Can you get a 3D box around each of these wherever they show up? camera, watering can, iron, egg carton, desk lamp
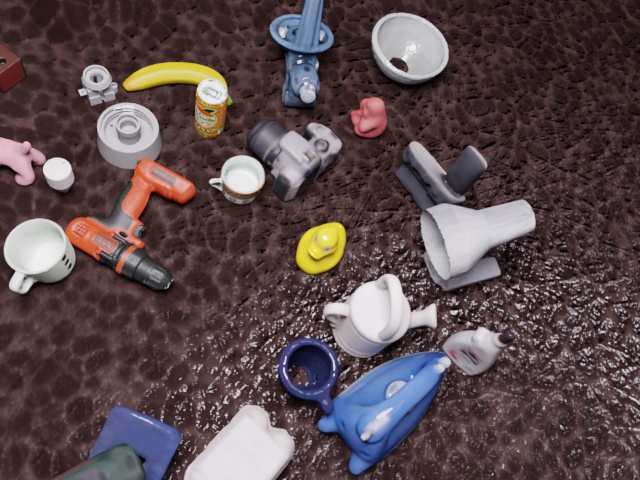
[{"bbox_3d":[-0.052,-0.167,1.026,0.137,0.100,0.143,42,64,5],"label":"camera"},{"bbox_3d":[0.097,0.114,0.897,0.173,0.194,0.101,-15,72,-20],"label":"watering can"},{"bbox_3d":[0.128,0.238,0.883,0.259,0.141,0.118,-35,80,-25],"label":"iron"},{"bbox_3d":[-0.112,0.320,0.823,0.107,0.069,0.150,42,64,5],"label":"egg carton"},{"bbox_3d":[0.252,0.004,0.974,0.204,0.213,0.118,-13,72,-19],"label":"desk lamp"}]

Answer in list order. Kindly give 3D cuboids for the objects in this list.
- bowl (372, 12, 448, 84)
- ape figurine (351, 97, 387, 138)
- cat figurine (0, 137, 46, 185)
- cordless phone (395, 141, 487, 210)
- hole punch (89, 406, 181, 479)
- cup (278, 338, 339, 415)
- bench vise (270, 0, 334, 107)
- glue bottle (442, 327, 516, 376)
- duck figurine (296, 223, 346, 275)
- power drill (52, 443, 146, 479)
[{"bbox_3d":[0.178,-0.386,1.194,0.168,0.074,0.167,6,67,-13],"label":"bowl"},{"bbox_3d":[0.098,-0.242,1.103,0.076,0.092,0.078,33,64,0],"label":"ape figurine"},{"bbox_3d":[-0.506,-0.151,0.886,0.128,0.117,0.067,15,65,-9],"label":"cat figurine"},{"bbox_3d":[0.228,-0.140,1.044,0.094,0.185,0.147,-36,81,-25],"label":"cordless phone"},{"bbox_3d":[-0.252,0.291,0.785,0.109,0.091,0.101,25,64,-4],"label":"hole punch"},{"bbox_3d":[-0.019,0.215,0.878,0.092,0.095,0.117,-24,76,-23],"label":"cup"},{"bbox_3d":[-0.015,-0.363,1.051,0.122,0.219,0.207,-18,74,-21],"label":"bench vise"},{"bbox_3d":[0.265,0.173,0.929,0.078,0.173,0.037,42,64,5],"label":"glue bottle"},{"bbox_3d":[0.009,0.004,0.979,0.077,0.086,0.105,42,64,5],"label":"duck figurine"},{"bbox_3d":[-0.320,0.331,0.684,0.230,0.208,0.075,-30,78,-24],"label":"power drill"}]
